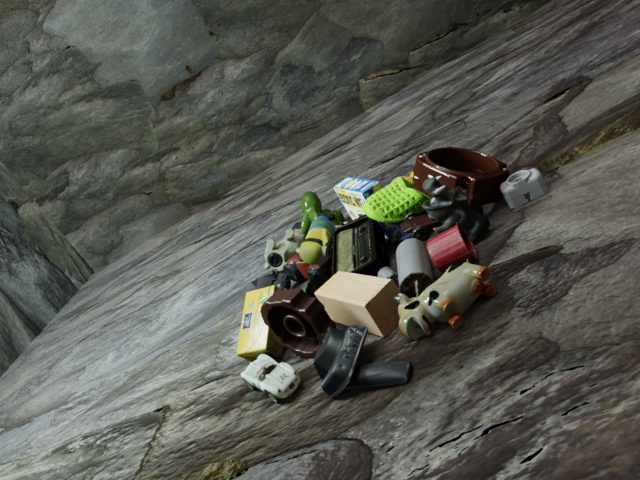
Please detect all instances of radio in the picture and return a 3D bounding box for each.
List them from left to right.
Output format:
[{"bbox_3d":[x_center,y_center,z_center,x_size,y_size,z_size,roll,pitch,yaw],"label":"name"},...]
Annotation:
[{"bbox_3d":[0.103,0.034,1.394,0.131,0.073,0.230,-28,32,20],"label":"radio"}]

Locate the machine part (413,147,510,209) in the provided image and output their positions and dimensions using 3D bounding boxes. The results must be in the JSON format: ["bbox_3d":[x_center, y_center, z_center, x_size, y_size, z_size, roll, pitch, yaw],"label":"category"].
[{"bbox_3d":[0.351,-0.163,1.348,0.201,0.087,0.201,-15,34,-33],"label":"machine part"}]

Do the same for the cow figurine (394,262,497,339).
[{"bbox_3d":[0.230,0.116,1.042,0.195,0.085,0.127,-40,26,-11],"label":"cow figurine"}]

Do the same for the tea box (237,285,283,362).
[{"bbox_3d":[-0.138,0.206,1.319,0.098,0.068,0.170,-18,52,30],"label":"tea box"}]

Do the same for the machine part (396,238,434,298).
[{"bbox_3d":[0.212,0.066,1.201,0.079,0.079,0.243,-27,21,16],"label":"machine part"}]

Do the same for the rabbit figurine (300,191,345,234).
[{"bbox_3d":[-0.015,-0.070,1.735,0.121,0.170,0.159,-25,20,25],"label":"rabbit figurine"}]

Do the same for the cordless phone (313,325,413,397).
[{"bbox_3d":[0.093,0.225,1.033,0.184,0.088,0.147,-9,27,26],"label":"cordless phone"}]

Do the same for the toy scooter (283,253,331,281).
[{"bbox_3d":[-0.018,0.063,1.569,0.135,0.075,0.184,-45,26,-29],"label":"toy scooter"}]

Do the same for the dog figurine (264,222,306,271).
[{"bbox_3d":[-0.104,0.023,1.795,0.172,0.121,0.190,-27,6,10],"label":"dog figurine"}]

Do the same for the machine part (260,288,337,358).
[{"bbox_3d":[-0.045,0.183,1.190,0.179,0.179,0.056,-12,25,46],"label":"machine part"}]

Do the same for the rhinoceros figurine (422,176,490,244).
[{"bbox_3d":[0.302,-0.065,1.216,0.112,0.190,0.073,-45,16,27],"label":"rhinoceros figurine"}]

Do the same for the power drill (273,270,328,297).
[{"bbox_3d":[-0.073,0.146,1.451,0.207,0.085,0.232,-15,28,33],"label":"power drill"}]

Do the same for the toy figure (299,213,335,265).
[{"bbox_3d":[-0.003,-0.002,1.510,0.089,0.082,0.180,-6,41,16],"label":"toy figure"}]

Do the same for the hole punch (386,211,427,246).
[{"bbox_3d":[0.237,-0.040,1.427,0.116,0.092,0.142,13,40,21],"label":"hole punch"}]

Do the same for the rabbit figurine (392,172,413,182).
[{"bbox_3d":[0.299,-0.143,1.554,0.173,0.121,0.162,-17,12,4],"label":"rabbit figurine"}]

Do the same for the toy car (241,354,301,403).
[{"bbox_3d":[-0.111,0.298,1.179,0.073,0.056,0.202,-43,22,-25],"label":"toy car"}]

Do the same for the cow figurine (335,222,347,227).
[{"bbox_3d":[0.085,-0.020,1.604,0.098,0.068,0.167,-15,16,-22],"label":"cow figurine"}]

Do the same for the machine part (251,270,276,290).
[{"bbox_3d":[-0.181,0.142,1.693,0.084,0.039,0.139,-20,20,11],"label":"machine part"}]

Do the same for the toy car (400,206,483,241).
[{"bbox_3d":[0.301,-0.048,1.321,0.202,0.053,0.089,-17,35,1],"label":"toy car"}]
